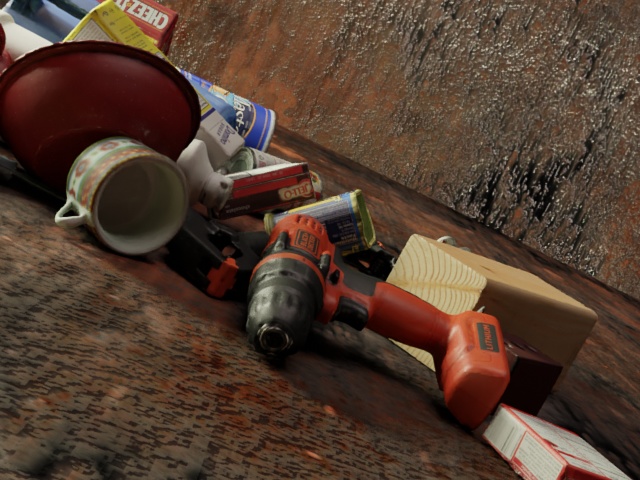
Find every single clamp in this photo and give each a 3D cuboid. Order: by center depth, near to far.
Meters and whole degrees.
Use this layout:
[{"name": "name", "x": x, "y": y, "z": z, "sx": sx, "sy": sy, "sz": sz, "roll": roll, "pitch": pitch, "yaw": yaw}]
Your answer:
[{"name": "clamp", "x": -0.075, "y": 0.007, "z": 0.835, "sx": 0.120, "sy": 0.039, "sz": 0.171, "roll": 18, "pitch": 17, "yaw": -24}, {"name": "clamp", "x": 0.053, "y": 0.022, "z": 1.115, "sx": 0.164, "sy": 0.036, "sz": 0.210, "roll": 34, "pitch": 6, "yaw": -9}]

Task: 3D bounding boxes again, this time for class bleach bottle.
[{"name": "bleach bottle", "x": -0.189, "y": -0.099, "z": 0.918, "sx": 0.251, "sy": 0.103, "sz": 0.068, "roll": 26, "pitch": 24, "yaw": 2}]

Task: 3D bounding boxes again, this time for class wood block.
[{"name": "wood block", "x": 0.150, "y": 0.070, "z": 0.956, "sx": 0.205, "sy": 0.090, "sz": 0.091, "roll": 17, "pitch": 13, "yaw": -49}]

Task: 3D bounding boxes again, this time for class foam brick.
[{"name": "foam brick", "x": 0.146, "y": 0.106, "z": 0.848, "sx": 0.053, "sy": 0.051, "sz": 0.078, "roll": 33, "pitch": 10, "yaw": 38}]

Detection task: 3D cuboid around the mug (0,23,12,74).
[{"name": "mug", "x": -0.288, "y": -0.137, "z": 0.829, "sx": 0.081, "sy": 0.117, "sz": 0.093, "roll": 27, "pitch": 32, "yaw": -31}]

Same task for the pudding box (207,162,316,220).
[{"name": "pudding box", "x": -0.060, "y": -0.046, "z": 1.001, "sx": 0.090, "sy": 0.039, "sz": 0.113, "roll": -13, "pitch": 7, "yaw": -11}]

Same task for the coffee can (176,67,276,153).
[{"name": "coffee can", "x": -0.142, "y": -0.147, "z": 1.374, "sx": 0.140, "sy": 0.103, "sz": 0.103, "roll": 23, "pitch": 9, "yaw": -20}]

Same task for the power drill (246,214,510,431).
[{"name": "power drill", "x": 0.038, "y": 0.059, "z": 0.743, "sx": 0.187, "sy": 0.057, "sz": 0.184, "roll": 29, "pitch": 22, "yaw": -7}]

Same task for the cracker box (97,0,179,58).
[{"name": "cracker box", "x": -0.262, "y": -0.220, "z": 1.224, "sx": 0.164, "sy": 0.072, "sz": 0.214, "roll": 25, "pitch": -26, "yaw": -7}]

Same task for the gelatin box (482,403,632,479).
[{"name": "gelatin box", "x": 0.159, "y": 0.148, "z": 0.698, "sx": 0.073, "sy": 0.030, "sz": 0.089, "roll": 24, "pitch": 9, "yaw": -26}]

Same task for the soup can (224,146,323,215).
[{"name": "soup can", "x": -0.056, "y": -0.060, "z": 1.214, "sx": 0.102, "sy": 0.068, "sz": 0.069, "roll": 19, "pitch": 11, "yaw": -37}]

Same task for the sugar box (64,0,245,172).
[{"name": "sugar box", "x": -0.161, "y": -0.119, "z": 0.961, "sx": 0.176, "sy": 0.093, "sz": 0.048, "roll": 46, "pitch": 32, "yaw": -9}]

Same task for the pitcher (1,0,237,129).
[{"name": "pitcher", "x": -0.206, "y": -0.147, "z": 1.052, "sx": 0.243, "sy": 0.145, "sz": 0.149, "roll": 30, "pitch": 6, "yaw": 6}]

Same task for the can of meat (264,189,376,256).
[{"name": "can of meat", "x": 0.002, "y": -0.010, "z": 0.964, "sx": 0.084, "sy": 0.057, "sz": 0.102, "roll": -16, "pitch": 4, "yaw": 8}]

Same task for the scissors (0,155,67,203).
[{"name": "scissors", "x": -0.237, "y": -0.060, "z": 0.763, "sx": 0.201, "sy": 0.016, "sz": 0.096, "roll": 26, "pitch": -11, "yaw": -5}]

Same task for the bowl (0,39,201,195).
[{"name": "bowl", "x": -0.171, "y": -0.077, "z": 0.814, "sx": 0.161, "sy": 0.162, "sz": 0.055, "roll": 21, "pitch": 48, "yaw": -34}]
